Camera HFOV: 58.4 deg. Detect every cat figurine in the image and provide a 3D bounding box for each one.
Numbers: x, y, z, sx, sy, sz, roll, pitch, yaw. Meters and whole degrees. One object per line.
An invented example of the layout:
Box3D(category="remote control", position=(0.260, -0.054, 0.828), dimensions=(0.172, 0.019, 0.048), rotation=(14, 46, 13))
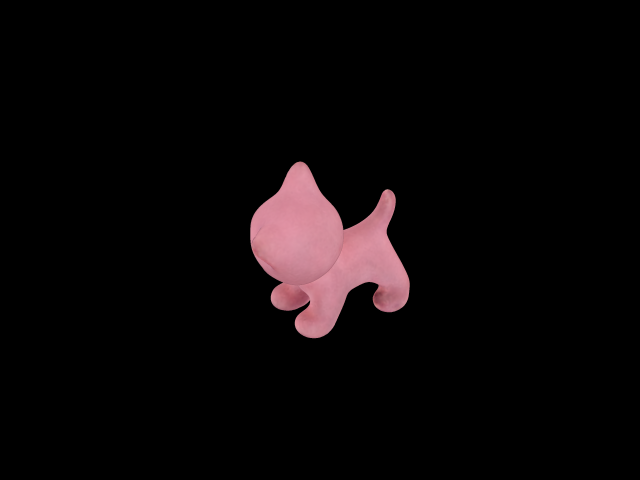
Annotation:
Box3D(category="cat figurine", position=(0.004, 0.001, 0.400), dimensions=(0.128, 0.118, 0.067), rotation=(-18, 35, -27))
